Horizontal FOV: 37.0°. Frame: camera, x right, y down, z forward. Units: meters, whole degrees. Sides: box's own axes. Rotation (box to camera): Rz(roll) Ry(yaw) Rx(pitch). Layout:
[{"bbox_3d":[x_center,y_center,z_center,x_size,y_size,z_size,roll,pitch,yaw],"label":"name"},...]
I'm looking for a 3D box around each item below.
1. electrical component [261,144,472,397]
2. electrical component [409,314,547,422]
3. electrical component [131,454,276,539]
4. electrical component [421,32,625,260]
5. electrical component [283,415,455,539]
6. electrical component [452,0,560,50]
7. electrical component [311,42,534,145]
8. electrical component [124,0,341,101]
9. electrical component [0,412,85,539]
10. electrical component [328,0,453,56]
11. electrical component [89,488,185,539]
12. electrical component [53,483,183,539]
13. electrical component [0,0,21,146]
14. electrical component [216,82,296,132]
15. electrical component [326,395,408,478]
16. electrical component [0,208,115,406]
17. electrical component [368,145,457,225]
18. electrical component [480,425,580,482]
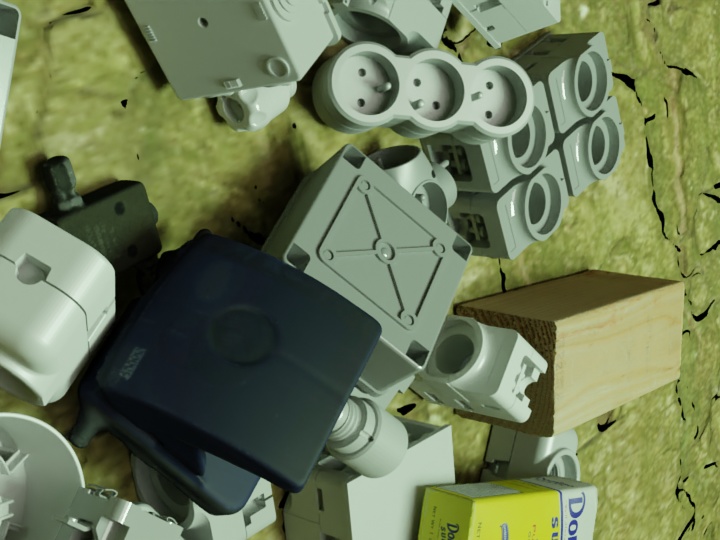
[{"bbox_3d":[0.000,0.000,0.644,0.109,0.056,0.108,39,49,-15],"label":"electrical component"},{"bbox_3d":[0.075,0.067,0.758,0.056,0.089,0.050,42,64,-43],"label":"electrical component"},{"bbox_3d":[-0.090,0.110,0.605,0.056,0.050,0.089,-24,112,-45],"label":"electrical component"},{"bbox_3d":[0.134,-0.099,0.824,0.186,0.060,0.105,-41,124,-38],"label":"electrical component"},{"bbox_3d":[0.012,0.203,0.727,0.105,0.060,0.186,-19,110,-46],"label":"electrical component"},{"bbox_3d":[0.070,-0.246,0.707,0.186,0.060,0.105,33,53,-46],"label":"electrical component"},{"bbox_3d":[0.035,-0.111,0.699,0.138,0.074,0.052,2,88,-18],"label":"electrical component"},{"bbox_3d":[-0.071,-0.139,0.557,0.048,0.100,0.099,-60,135,-42],"label":"electrical component"},{"bbox_3d":[-0.182,0.110,0.484,0.099,0.064,0.099,-19,112,-60],"label":"electrical component"},{"bbox_3d":[0.013,-0.175,0.682,0.089,0.050,0.055,33,70,-46],"label":"electrical component"},{"bbox_3d":[-0.136,0.181,0.557,0.113,0.057,0.078,-56,132,-28],"label":"electrical component"},{"bbox_3d":[-0.117,0.137,0.496,0.081,0.042,0.063,41,63,-42],"label":"electrical component"},{"bbox_3d":[-0.206,-0.071,0.442,0.109,0.056,0.108,11,87,-49],"label":"electrical component"},{"bbox_3d":[-0.054,-0.106,0.627,0.061,0.035,0.035,-44,126,-40],"label":"electrical component"},{"bbox_3d":[-0.004,0.094,0.638,0.078,0.040,0.040,42,64,-43],"label":"electrical component"},{"bbox_3d":[-0.150,0.022,0.490,0.054,0.095,0.059,30,66,0],"label":"electrical component"},{"bbox_3d":[0.040,-0.049,0.736,0.079,0.044,0.077,-38,122,-39],"label":"electrical component"},{"bbox_3d":[0.137,0.166,0.866,0.054,0.059,0.095,24,78,-48],"label":"electrical component"}]
